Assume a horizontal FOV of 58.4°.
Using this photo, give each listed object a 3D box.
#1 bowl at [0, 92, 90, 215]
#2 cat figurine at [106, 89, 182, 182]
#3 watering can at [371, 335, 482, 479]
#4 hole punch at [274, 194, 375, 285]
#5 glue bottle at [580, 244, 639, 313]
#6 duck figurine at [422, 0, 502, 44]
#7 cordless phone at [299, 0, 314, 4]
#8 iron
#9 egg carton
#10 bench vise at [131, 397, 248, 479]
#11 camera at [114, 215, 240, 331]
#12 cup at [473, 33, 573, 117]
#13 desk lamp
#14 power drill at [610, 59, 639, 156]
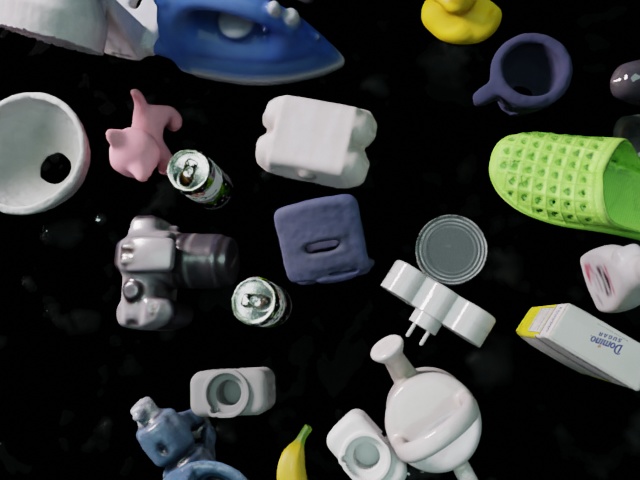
[{"bbox_3d":[-0.379,-0.109,0.776,0.167,0.075,0.167,-1,80,7],"label":"bowl"},{"bbox_3d":[-0.233,-0.130,0.739,0.067,0.118,0.128,1,81,8],"label":"cat figurine"},{"bbox_3d":[0.112,0.185,0.605,0.172,0.194,0.101,36,87,12],"label":"watering can"},{"bbox_3d":[0.006,0.003,0.701,0.108,0.091,0.101,-12,79,5],"label":"hole punch"},{"bbox_3d":[0.330,0.037,0.613,0.037,0.173,0.078,-20,78,4],"label":"glue bottle"},{"bbox_3d":[0.183,-0.303,0.732,0.104,0.086,0.077,21,84,10],"label":"duck figurine"},{"bbox_3d":[-0.050,-0.403,0.727,0.147,0.185,0.094,22,84,10],"label":"cordless phone"},{"bbox_3d":[-0.099,-0.280,0.735,0.258,0.141,0.119,11,82,9],"label":"iron"},{"bbox_3d":[-0.006,-0.125,0.735,0.150,0.069,0.107,11,82,9],"label":"egg carton"},{"bbox_3d":[-0.156,0.275,0.610,0.207,0.220,0.121,35,87,12],"label":"bench vise"},{"bbox_3d":[-0.176,0.041,0.712,0.136,0.101,0.143,0,81,7],"label":"camera"},{"bbox_3d":[0.238,-0.183,0.701,0.117,0.095,0.091,-28,78,2],"label":"cup"},{"bbox_3d":[-0.292,-0.312,0.728,0.117,0.213,0.203,15,83,10],"label":"desk lamp"},{"bbox_3d":[0.400,-0.137,0.615,0.229,0.208,0.075,-3,80,7],"label":"power drill"}]
